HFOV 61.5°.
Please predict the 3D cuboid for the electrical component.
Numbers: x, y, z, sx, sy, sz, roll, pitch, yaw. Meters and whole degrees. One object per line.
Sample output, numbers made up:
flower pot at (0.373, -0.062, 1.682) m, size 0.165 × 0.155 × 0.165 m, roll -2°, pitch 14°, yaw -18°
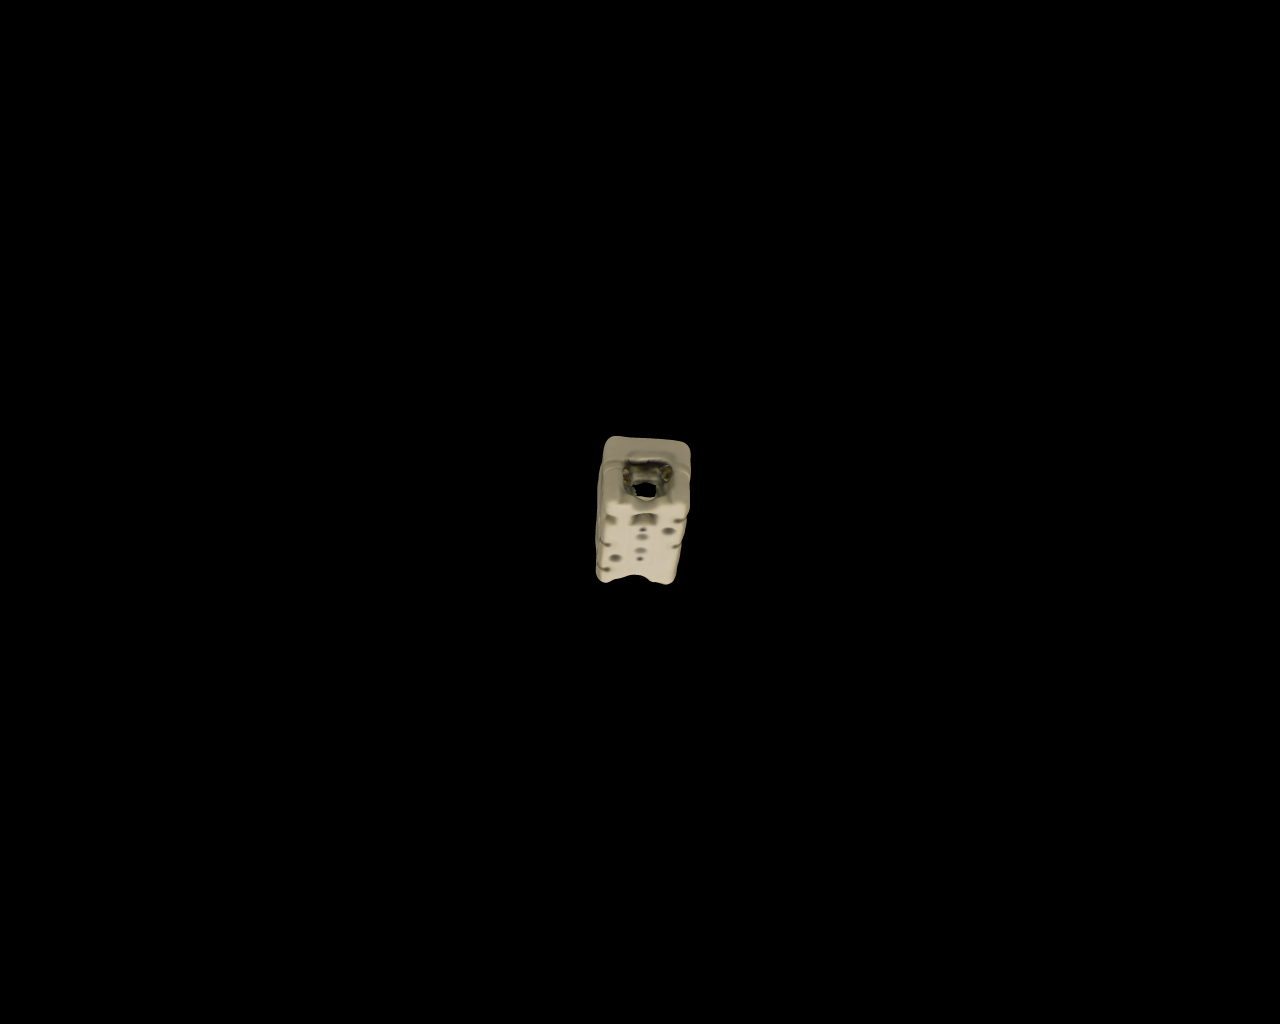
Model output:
electrical component at (0.001, -0.003, 0.650) m, size 0.050 × 0.056 × 0.089 m, roll 3°, pitch -37°, yaw -4°
